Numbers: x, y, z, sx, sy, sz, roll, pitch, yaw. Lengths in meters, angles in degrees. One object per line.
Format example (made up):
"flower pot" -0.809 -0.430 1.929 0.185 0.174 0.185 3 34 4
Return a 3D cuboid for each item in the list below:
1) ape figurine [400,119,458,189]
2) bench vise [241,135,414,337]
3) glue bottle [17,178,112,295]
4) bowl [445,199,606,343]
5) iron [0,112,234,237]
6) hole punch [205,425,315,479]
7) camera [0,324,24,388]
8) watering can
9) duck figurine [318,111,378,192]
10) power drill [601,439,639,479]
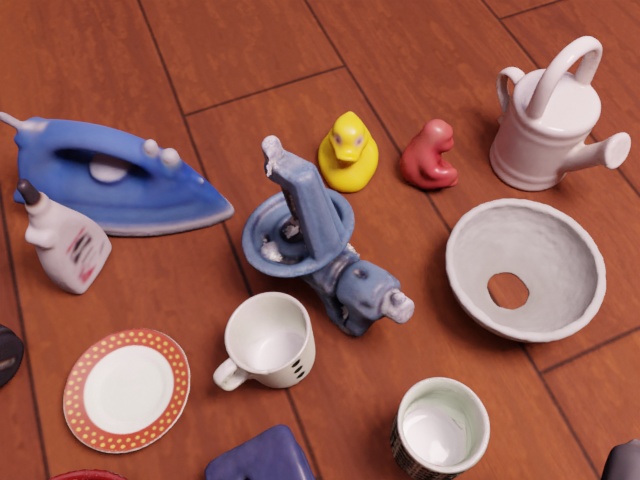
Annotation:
"ape figurine" 0.139 -0.110 0.702 0.076 0.092 0.078 4 61 3
"bench vise" 0.010 -0.008 0.573 0.207 0.220 0.121 19 63 11
"glue bottle" -0.276 -0.010 0.605 0.037 0.173 0.078 14 62 9
"bowl" 0.215 0.042 0.626 0.167 0.075 0.167 0 61 1
"iron" -0.234 -0.086 0.665 0.258 0.141 0.118 8 61 5
"hole punch" -0.050 0.236 0.512 0.101 0.091 0.108 -21 63 -11
"camera" -0.390 0.112 0.580 0.136 0.101 0.143 21 63 12
"watering can" 0.276 -0.147 0.662 0.172 0.194 0.101 29 65 16
"duck figurine" 0.036 -0.123 0.714 0.077 0.086 0.104 4 61 3
"power drill" 0.198 0.279 0.417 0.075 0.208 0.229 7 61 5
